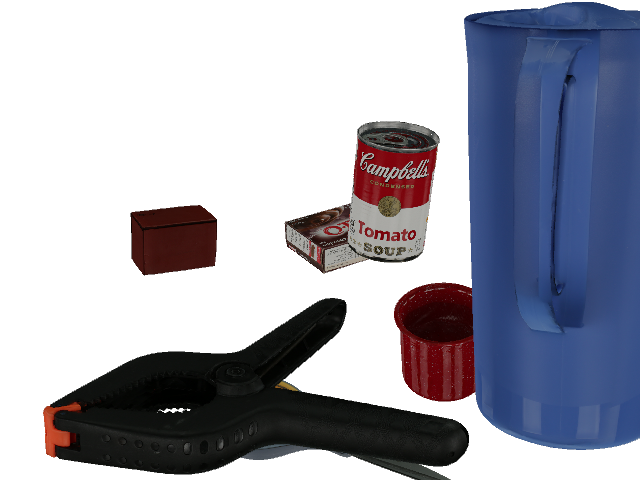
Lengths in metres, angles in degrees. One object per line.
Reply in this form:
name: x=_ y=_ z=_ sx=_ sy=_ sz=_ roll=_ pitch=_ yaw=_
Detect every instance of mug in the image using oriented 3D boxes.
mug: x=0.122 y=0.093 z=1.038 sx=0.093 sy=0.081 sz=0.117 roll=6 pitch=37 yaw=16

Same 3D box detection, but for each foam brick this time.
foam brick: x=-0.150 y=-0.002 z=1.085 sx=0.078 sy=0.051 sz=0.053 roll=-7 pitch=22 yaw=-22

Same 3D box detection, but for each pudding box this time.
pudding box: x=0.026 y=-0.005 z=1.302 sx=0.113 sy=0.039 sz=0.090 roll=-19 pitch=30 yaw=-27

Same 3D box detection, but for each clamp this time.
clamp: x=-0.045 y=0.082 z=0.586 sx=0.209 sy=0.036 sz=0.165 roll=-4 pitch=24 yaw=-16

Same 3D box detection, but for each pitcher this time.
pitcher: x=0.140 y=-0.008 z=0.596 sx=0.149 sy=0.243 sz=0.145 roll=-7 pitch=17 yaw=-20

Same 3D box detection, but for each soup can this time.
soup can: x=0.059 y=-0.041 z=0.892 sx=0.068 sy=0.102 sz=0.068 roll=4 pitch=25 yaw=-2

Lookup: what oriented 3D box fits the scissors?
scissors: x=0.001 y=0.168 z=0.846 sx=0.202 sy=0.016 sz=0.096 roll=29 pitch=42 yaw=29
